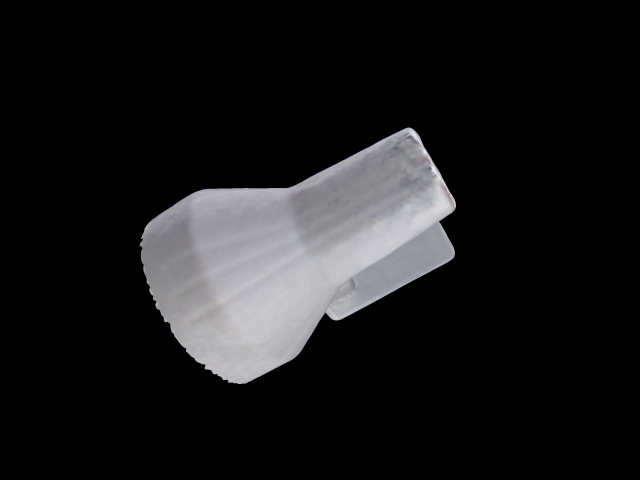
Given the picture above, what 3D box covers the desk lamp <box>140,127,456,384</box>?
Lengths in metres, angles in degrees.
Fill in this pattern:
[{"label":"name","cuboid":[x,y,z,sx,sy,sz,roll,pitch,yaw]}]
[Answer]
[{"label":"desk lamp","cuboid":[0.004,0.001,0.400,0.203,0.213,0.118,-28,83,-3]}]
